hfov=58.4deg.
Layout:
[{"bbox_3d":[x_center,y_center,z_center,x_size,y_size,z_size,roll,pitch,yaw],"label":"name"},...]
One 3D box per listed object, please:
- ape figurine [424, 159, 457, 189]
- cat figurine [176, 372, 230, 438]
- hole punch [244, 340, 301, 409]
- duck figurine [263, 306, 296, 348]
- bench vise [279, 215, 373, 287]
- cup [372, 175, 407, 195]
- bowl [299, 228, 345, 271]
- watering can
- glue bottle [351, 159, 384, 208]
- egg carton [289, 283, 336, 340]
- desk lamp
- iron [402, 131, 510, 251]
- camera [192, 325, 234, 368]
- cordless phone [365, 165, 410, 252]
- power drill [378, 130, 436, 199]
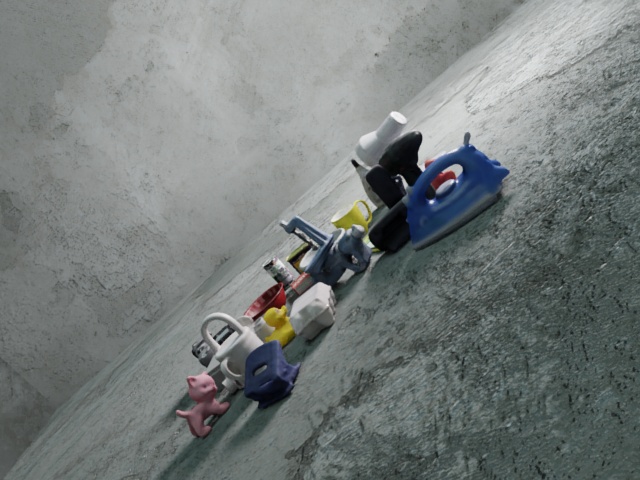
[{"bbox_3d":[0.301,-0.167,1.451,0.076,0.092,0.078,-39,12,12],"label":"ape figurine"},{"bbox_3d":[-0.274,0.365,1.308,0.067,0.118,0.128,-27,18,50],"label":"cat figurine"},{"bbox_3d":[-0.106,0.272,1.165,0.108,0.091,0.101,-35,13,28],"label":"hole punch"},{"bbox_3d":[-0.104,0.209,1.404,0.105,0.086,0.077,-46,13,-22],"label":"duck figurine"},{"bbox_3d":[0.014,0.001,1.448,0.207,0.220,0.121,-38,12,16],"label":"bench vise"},{"bbox_3d":[0.217,-0.145,1.639,0.092,0.095,0.117,-47,13,-24],"label":"cup"},{"bbox_3d":[0.025,0.047,1.608,0.167,0.075,0.167,-40,12,10],"label":"bowl"},{"bbox_3d":[-0.188,0.240,1.293,0.101,0.194,0.172,-41,12,4],"label":"watering can"},{"bbox_3d":[0.157,-0.186,1.790,0.078,0.173,0.037,-35,13,29],"label":"glue bottle"},{"bbox_3d":[-0.014,0.163,1.323,0.107,0.069,0.150,-39,12,13],"label":"egg carton"},{"bbox_3d":[0.238,-0.269,1.730,0.203,0.214,0.118,-33,15,37],"label":"desk lamp"},{"bbox_3d":[0.262,-0.104,1.216,0.258,0.141,0.118,-39,12,14],"label":"iron"},{"bbox_3d":[-0.289,0.301,1.635,0.137,0.101,0.143,-45,12,-15],"label":"camera"},{"bbox_3d":[0.150,-0.075,1.370,0.148,0.185,0.094,-43,12,-8],"label":"cordless phone"},{"bbox_3d":[0.230,-0.156,1.347,0.076,0.208,0.229,-45,12,-16],"label":"power drill"}]
